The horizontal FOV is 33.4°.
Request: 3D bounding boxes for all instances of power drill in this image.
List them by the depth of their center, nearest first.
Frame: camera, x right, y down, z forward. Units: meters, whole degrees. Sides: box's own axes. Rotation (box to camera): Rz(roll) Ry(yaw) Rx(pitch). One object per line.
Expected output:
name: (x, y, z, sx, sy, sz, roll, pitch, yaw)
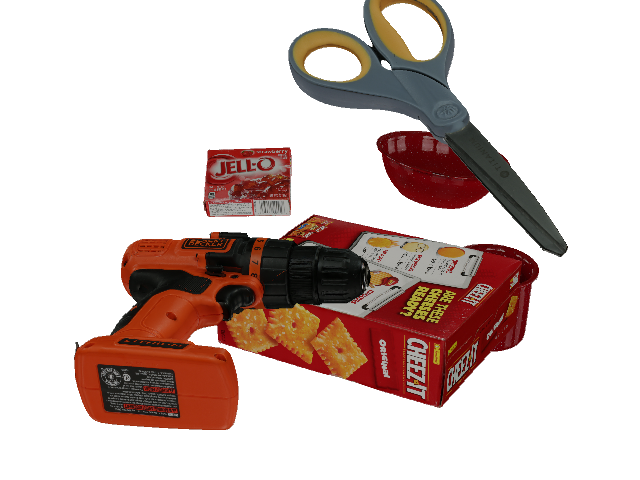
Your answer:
power drill: (-0.068, 0.053, 0.719, 0.184, 0.057, 0.187, 0, 24, 13)

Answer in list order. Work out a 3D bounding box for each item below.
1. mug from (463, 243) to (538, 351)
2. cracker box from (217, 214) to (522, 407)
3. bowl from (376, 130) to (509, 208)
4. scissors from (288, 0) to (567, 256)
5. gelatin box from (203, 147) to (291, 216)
mug: (0.171, 0.055, 1.107, 0.093, 0.081, 0.117, -4, 28, -9)
cracker box: (0.042, 0.054, 0.917, 0.214, 0.072, 0.163, 14, 28, 28)
bowl: (0.142, -0.080, 1.280, 0.162, 0.055, 0.162, 8, 24, -4)
scissors: (0.041, -0.058, 0.516, 0.096, 0.202, 0.016, -14, -41, 1)
gelatin box: (-0.075, -0.061, 1.107, 0.089, 0.073, 0.030, -1, -39, 1)
